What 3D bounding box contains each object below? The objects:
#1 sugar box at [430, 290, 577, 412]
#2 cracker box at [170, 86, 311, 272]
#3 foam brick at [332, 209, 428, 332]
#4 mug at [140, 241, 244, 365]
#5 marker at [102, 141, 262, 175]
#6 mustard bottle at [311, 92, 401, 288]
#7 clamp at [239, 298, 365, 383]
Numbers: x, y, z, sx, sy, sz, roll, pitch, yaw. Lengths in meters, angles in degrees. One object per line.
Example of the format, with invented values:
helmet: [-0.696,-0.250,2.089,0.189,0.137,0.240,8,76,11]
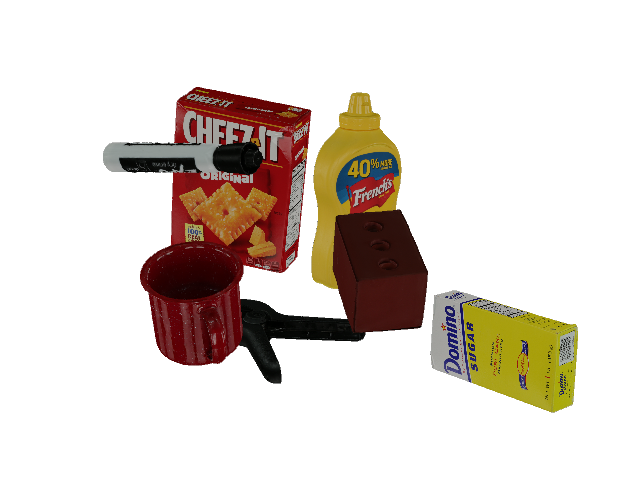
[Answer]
sugar box: [0.202,0.121,1.196,0.048,0.093,0.177,-11,18,-43]
cracker box: [-0.107,-0.076,1.391,0.164,0.214,0.072,13,27,14]
foam brick: [0.042,0.022,0.779,0.053,0.051,0.078,-5,39,-11]
mug: [-0.109,0.066,0.966,0.093,0.081,0.117,-17,37,-20]
marker: [-0.083,-0.049,0.638,0.121,0.020,0.020,4,2,37]
mustard bottle: [0.038,-0.052,1.072,0.096,0.192,0.058,-9,18,-33]
clamp: [-0.075,0.107,1.243,0.210,0.036,0.164,14,22,29]
